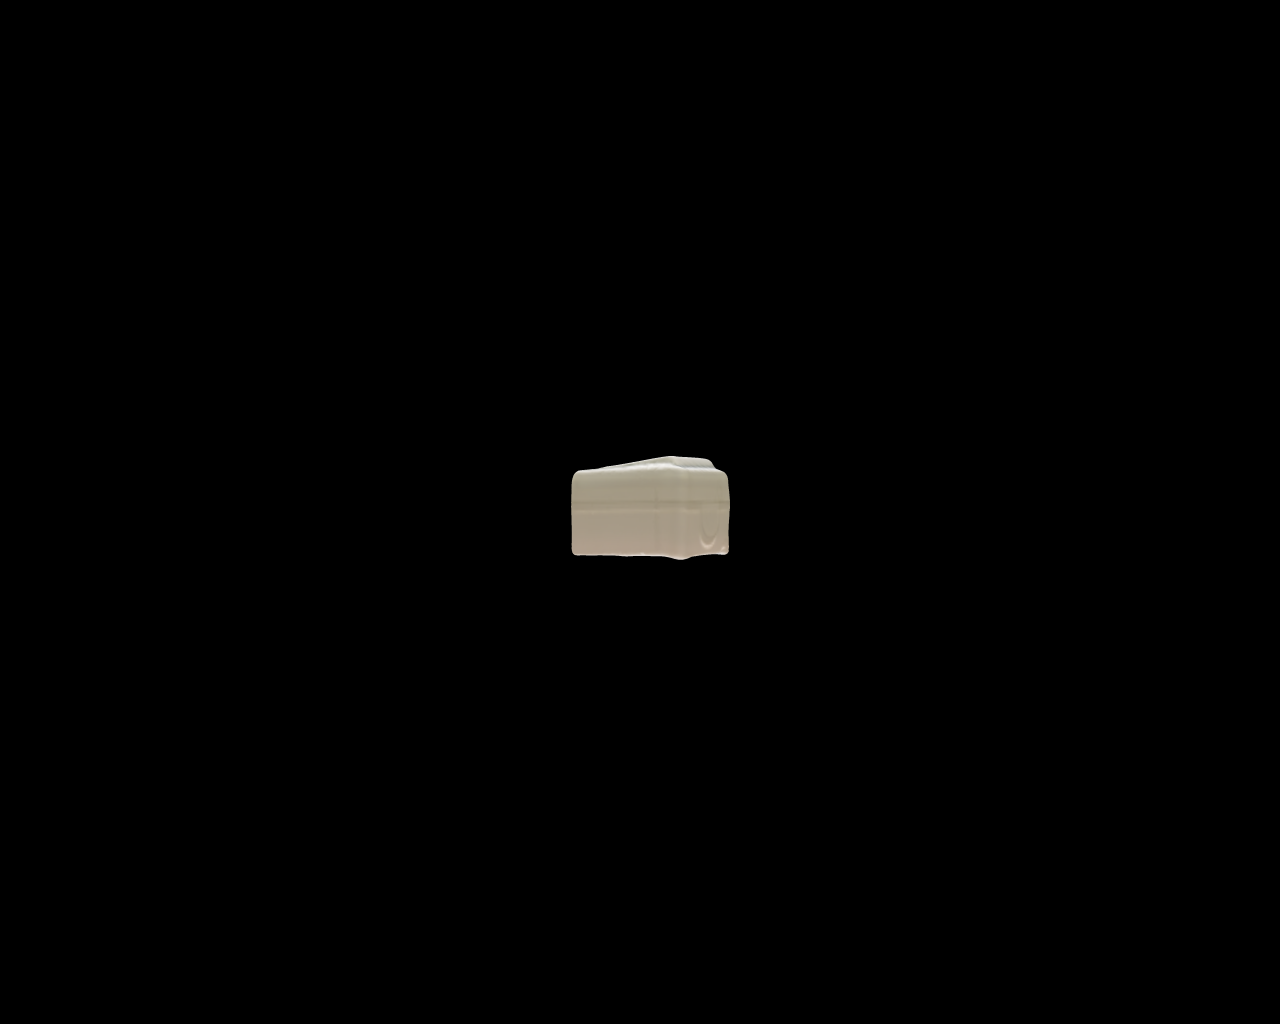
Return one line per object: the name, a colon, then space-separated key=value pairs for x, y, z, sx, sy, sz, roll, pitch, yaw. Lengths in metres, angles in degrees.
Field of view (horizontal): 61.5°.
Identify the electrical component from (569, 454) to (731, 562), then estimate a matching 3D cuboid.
electrical component: x=0.001 y=-0.003 z=0.650 sx=0.096 sy=0.061 sz=0.062 roll=0 pitch=0 yaw=32
